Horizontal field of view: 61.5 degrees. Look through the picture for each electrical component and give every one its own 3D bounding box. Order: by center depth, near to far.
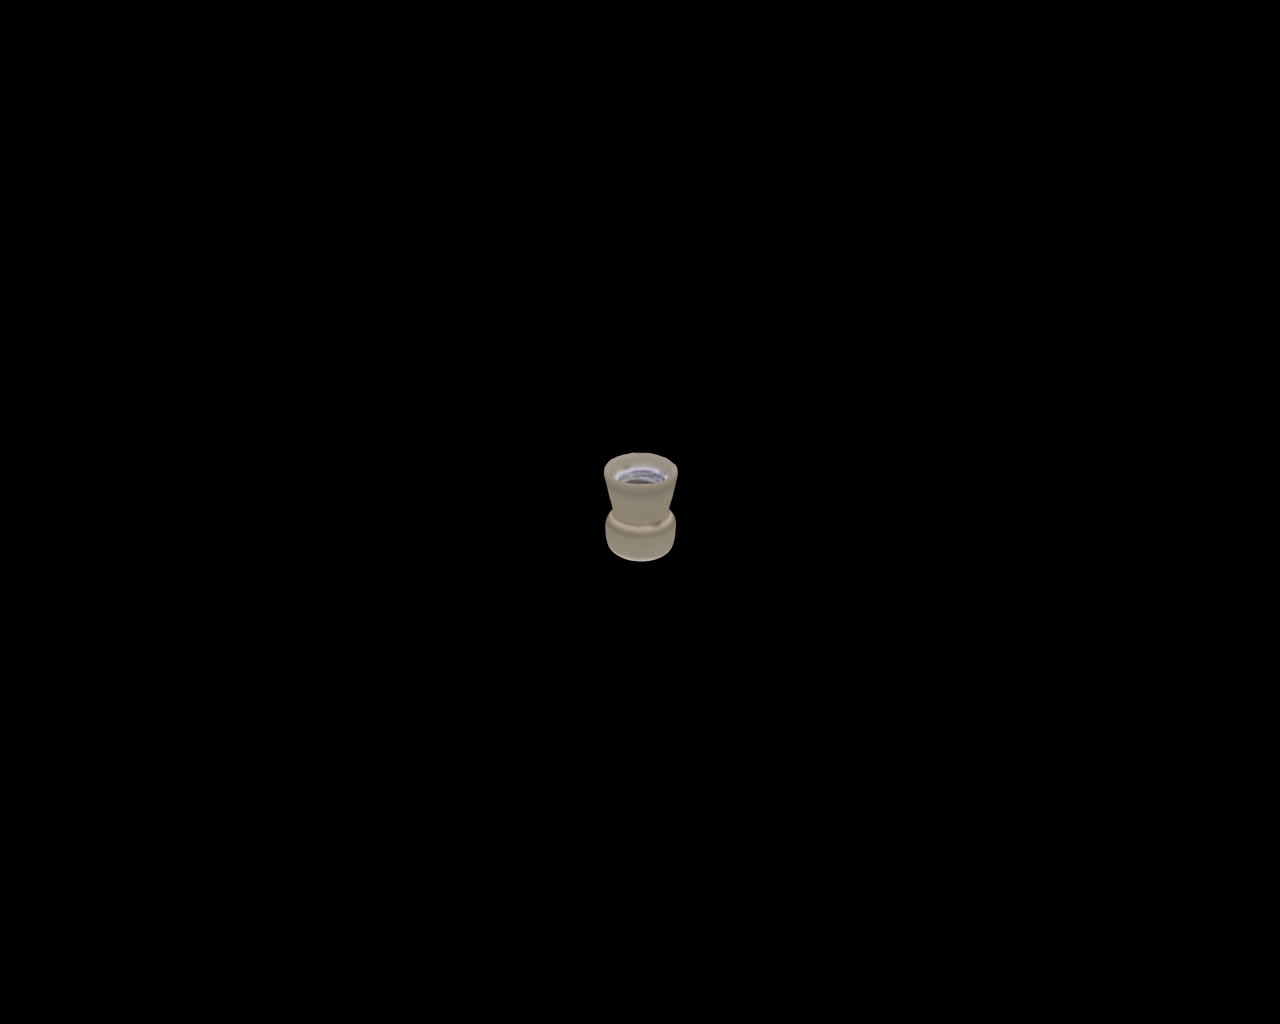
[{"bbox_3d":[0.001,-0.003,0.650,0.045,0.055,0.045,0,30,0],"label":"electrical component"}]
